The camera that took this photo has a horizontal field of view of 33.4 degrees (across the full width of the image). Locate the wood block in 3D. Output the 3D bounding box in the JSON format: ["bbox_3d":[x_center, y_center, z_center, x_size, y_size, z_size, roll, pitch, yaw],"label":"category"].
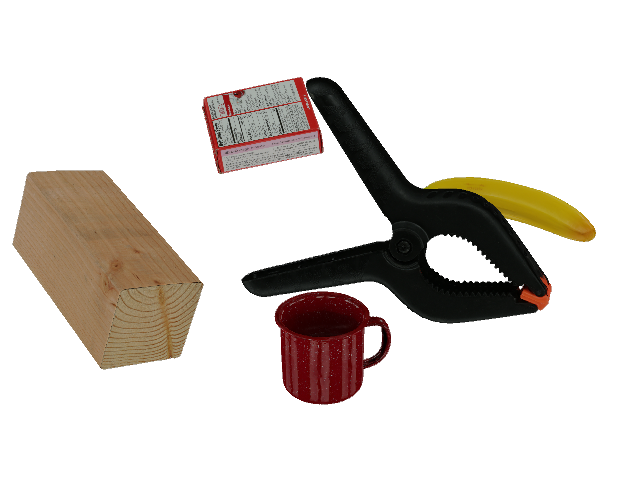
[{"bbox_3d":[-0.212,0.022,1.039,0.090,0.091,0.206,-4,36,-41],"label":"wood block"}]

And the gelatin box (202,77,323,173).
[{"bbox_3d":[-0.049,-0.095,0.884,0.089,0.030,0.073,-13,45,-5],"label":"gelatin box"}]

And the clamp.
[{"bbox_3d":[0.057,-0.011,0.719,0.210,0.165,0.036,17,22,11],"label":"clamp"}]

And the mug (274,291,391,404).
[{"bbox_3d":[0.014,0.106,1.061,0.117,0.081,0.093,-8,27,-15],"label":"mug"}]

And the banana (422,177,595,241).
[{"bbox_3d":[0.191,-0.034,1.106,0.198,0.037,0.069,11,39,22],"label":"banana"}]
